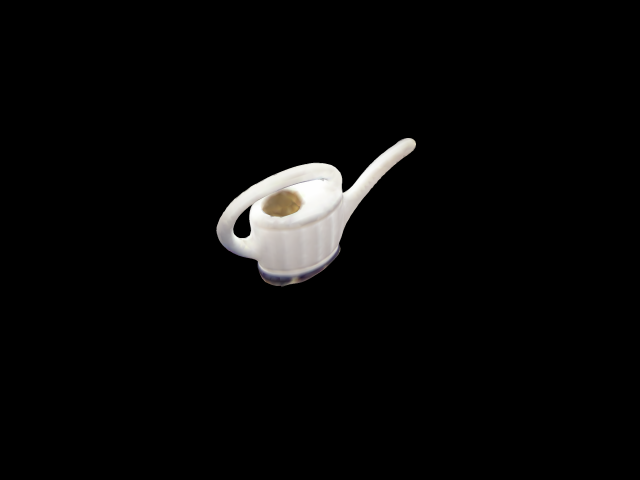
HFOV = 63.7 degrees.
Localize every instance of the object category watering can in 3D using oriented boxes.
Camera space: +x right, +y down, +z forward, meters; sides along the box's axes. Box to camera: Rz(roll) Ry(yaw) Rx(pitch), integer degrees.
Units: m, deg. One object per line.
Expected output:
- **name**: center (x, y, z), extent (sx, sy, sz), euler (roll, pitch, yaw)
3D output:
- **watering can**: center (0.003, -0.043, 0.850), extent (0.350, 0.106, 0.219), euler (-21, -38, -17)
